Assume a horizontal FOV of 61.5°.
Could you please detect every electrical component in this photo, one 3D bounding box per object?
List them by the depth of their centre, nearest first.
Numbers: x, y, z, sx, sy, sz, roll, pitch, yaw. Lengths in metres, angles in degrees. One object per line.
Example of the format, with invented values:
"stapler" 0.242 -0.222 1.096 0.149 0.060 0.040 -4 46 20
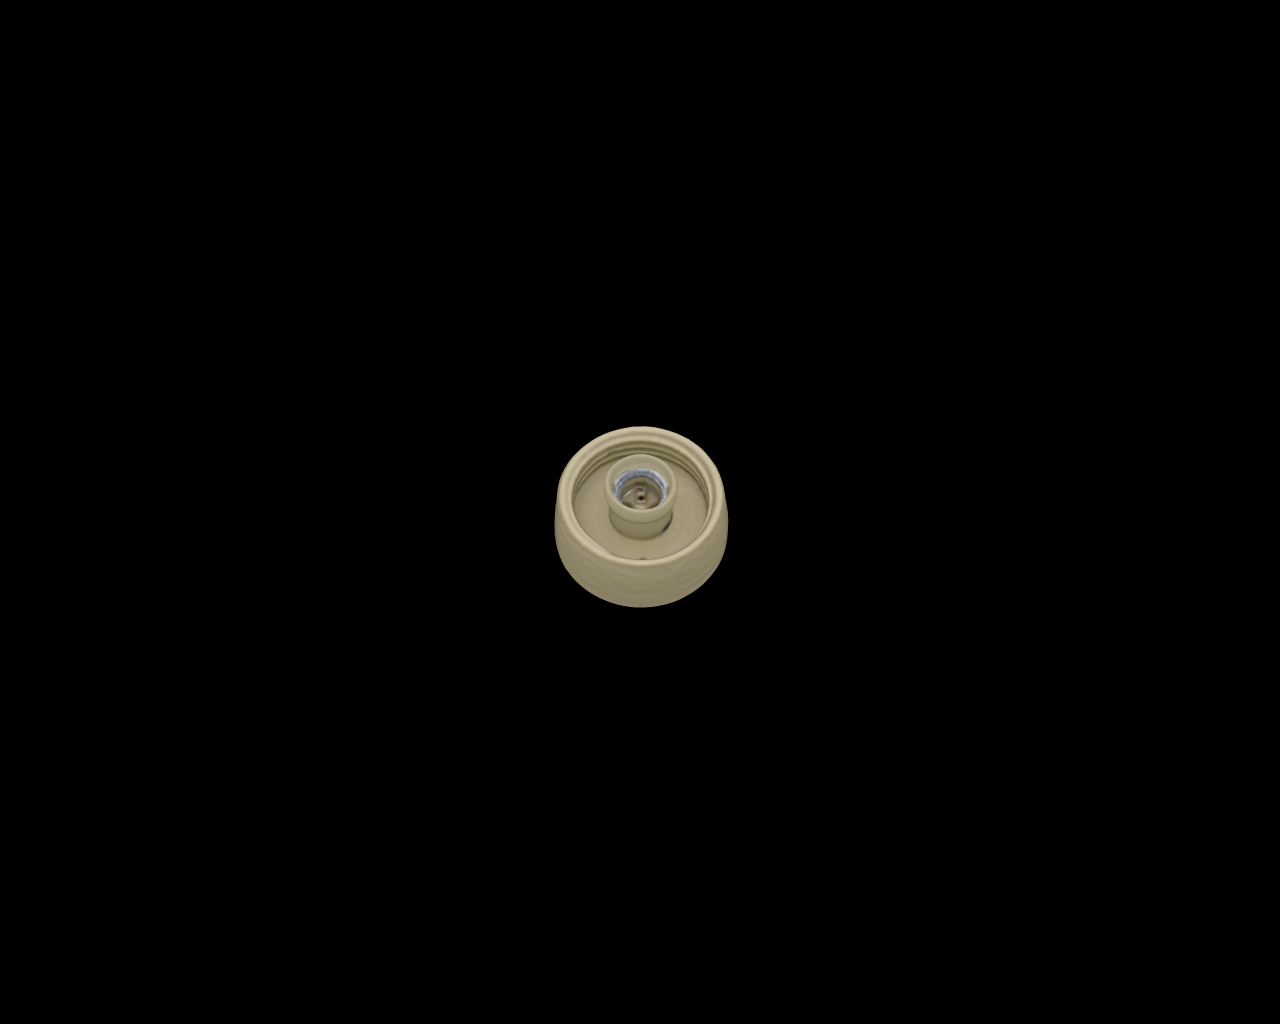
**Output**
"electrical component" 0.001 -0.003 0.650 0.108 0.108 0.060 0 -30 0
